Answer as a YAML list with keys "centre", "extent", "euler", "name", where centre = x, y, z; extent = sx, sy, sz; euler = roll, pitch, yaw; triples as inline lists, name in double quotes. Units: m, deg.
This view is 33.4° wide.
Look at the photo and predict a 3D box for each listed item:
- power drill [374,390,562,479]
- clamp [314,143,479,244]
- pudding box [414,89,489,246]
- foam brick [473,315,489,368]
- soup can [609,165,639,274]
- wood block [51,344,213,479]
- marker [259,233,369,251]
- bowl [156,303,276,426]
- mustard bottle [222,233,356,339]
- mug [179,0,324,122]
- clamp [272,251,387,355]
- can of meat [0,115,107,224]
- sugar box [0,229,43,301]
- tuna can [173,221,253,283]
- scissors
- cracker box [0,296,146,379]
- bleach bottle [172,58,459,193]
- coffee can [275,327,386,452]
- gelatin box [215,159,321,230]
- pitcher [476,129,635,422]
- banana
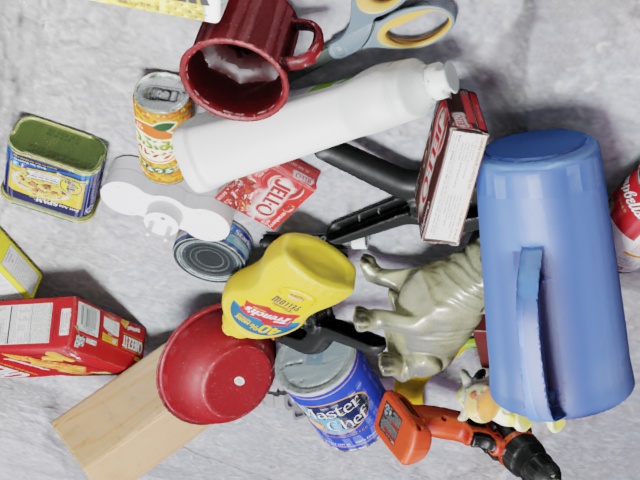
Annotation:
- centre: [0.171, 0.236, 1.253]
  extent: [0.187, 0.185, 0.057]
  euler: [12, 103, -24]
  name: "power drill"
- centre: [0.093, -0.046, 1.033]
  extent: [0.210, 0.036, 0.164]
  euler: [0, 148, 15]
  name: "clamp"
- centre: [0.113, -0.065, 0.933]
  extent: [0.039, 0.090, 0.113]
  euler: [7, 120, -3]
  name: "pudding box"
- centre: [0.202, 0.102, 1.185]
  extent: [0.053, 0.051, 0.078]
  euler: [0, 141, 18]
  name: "foam brick"
- centre: [0.295, -0.022, 0.980]
  extent: [0.068, 0.068, 0.102]
  euler: [19, 144, -8]
  name: "soup can"
- centre: [-0.214, 0.215, 1.326]
  extent: [0.090, 0.206, 0.091]
  euler: [44, 159, 33]
  name: "wood block"
- centre: [-0.008, 0.001, 1.145]
  extent: [0.121, 0.020, 0.020]
  euler: [-1, 141, 19]
  name: "marker"
- centre: [-0.110, 0.158, 1.265]
  extent: [0.162, 0.162, 0.055]
  euler: [47, 170, -37]
  name: "bowl"
- centre: [-0.052, 0.062, 1.163]
  extent: [0.096, 0.058, 0.192]
  euler: [26, 142, -25]
  name: "mustard bottle"
- centre: [-0.052, -0.161, 0.893]
  extent: [0.117, 0.081, 0.093]
  euler: [-5, 140, 22]
  name: "mug"
- centre: [-0.002, 0.077, 1.209]
  extent: [0.172, 0.039, 0.120]
  euler: [-12, 94, 46]
  name: "clamp"
- centre: [-0.273, -0.073, 1.099]
  extent: [0.102, 0.057, 0.084]
  euler: [18, 141, -7]
  name: "can of meat"
- centre: [-0.416, 0.007, 1.257]
  extent: [0.093, 0.048, 0.176]
  euler: [-6, 136, 23]
  name: "sugar box"
- centre: [-0.119, 0.010, 1.178]
  extent: [0.086, 0.033, 0.086]
  euler: [9, 143, 6]
  name: "tuna can"
- centre: [0.015, -0.180, 0.903]
  extent: [0.202, 0.016, 0.096]
  euler: [-9, 136, 27]
  name: "scissors"
- centre: [-0.352, 0.127, 1.333]
  extent: [0.214, 0.072, 0.164]
  euler: [-5, 160, 21]
  name: "cracker box"
- centre: [-0.001, -0.108, 0.934]
  extent: [0.251, 0.102, 0.068]
  euler: [-13, 106, 29]
  name: "bleach bottle"
- centre: [0.019, 0.179, 1.299]
  extent: [0.103, 0.102, 0.140]
  euler: [-6, 139, 24]
  name: "coffee can"
- centre: [-0.053, -0.055, 1.076]
  extent: [0.073, 0.030, 0.089]
  euler: [28, 141, -19]
  name: "gelatin box"
- centre: [0.203, 0.033, 0.950]
  extent: [0.144, 0.149, 0.243]
  euler: [-17, 110, -17]
  name: "pitcher"
- centre: [0.128, 0.168, 1.306]
  extent: [0.069, 0.037, 0.198]
  euler: [20, 143, -8]
  name: "banana"
